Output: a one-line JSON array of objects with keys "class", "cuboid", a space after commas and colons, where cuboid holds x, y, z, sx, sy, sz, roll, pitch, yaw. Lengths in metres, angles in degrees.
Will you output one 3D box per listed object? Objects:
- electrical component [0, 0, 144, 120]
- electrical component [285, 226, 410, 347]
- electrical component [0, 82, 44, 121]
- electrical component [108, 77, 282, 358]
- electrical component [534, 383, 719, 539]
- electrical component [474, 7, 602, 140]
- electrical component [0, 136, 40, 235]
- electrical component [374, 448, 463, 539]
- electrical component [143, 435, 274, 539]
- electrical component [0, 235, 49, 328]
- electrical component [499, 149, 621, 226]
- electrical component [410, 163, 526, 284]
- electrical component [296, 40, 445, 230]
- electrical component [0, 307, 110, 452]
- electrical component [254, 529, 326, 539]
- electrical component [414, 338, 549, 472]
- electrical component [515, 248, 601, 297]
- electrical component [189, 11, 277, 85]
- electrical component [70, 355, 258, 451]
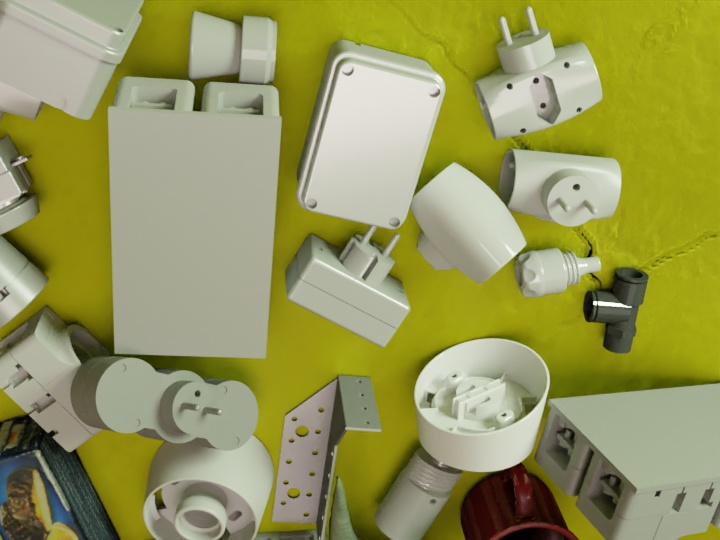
[{"class": "electrical component", "cuboid": [-0.182, -0.148, 0.659, 0.078, 0.113, 0.057, 25, 112, -15]}, {"class": "electrical component", "cuboid": [0.000, 0.000, 0.779, 0.083, 0.047, 0.075, 28, 108, -17]}, {"class": "electrical component", "cuboid": [-0.247, -0.118, 0.703, 0.077, 0.044, 0.079, 25, 109, -15]}, {"class": "electrical component", "cuboid": [-0.112, -0.033, 0.732, 0.105, 0.060, 0.186, 2, 123, -7]}, {"class": "electrical component", "cuboid": [0.237, 0.144, 0.804, 0.186, 0.105, 0.060, -1, 118, -27]}, {"class": "electrical component", "cuboid": [0.116, -0.138, 0.732, 0.077, 0.043, 0.079, -20, 114, 3]}, {"class": "electrical component", "cuboid": [-0.250, -0.055, 0.731, 0.066, 0.048, 0.055, -23, 107, 5]}, {"class": "electrical component", "cuboid": [0.049, 0.176, 0.864, 0.043, 0.043, 0.081, 25, 109, -16]}, {"class": "electrical component", "cuboid": [-0.121, 0.177, 0.849, 0.099, 0.064, 0.099, 2, 124, 3]}, {"class": "electrical component", "cuboid": [-0.255, 0.008, 0.753, 0.055, 0.055, 0.047, -37, 109, 10]}, {"class": "electrical component", "cuboid": [0.144, -0.054, 0.752, 0.077, 0.079, 0.044, 4, 112, -8]}, {"class": "electrical component", "cuboid": [0.067, -0.025, 0.770, 0.077, 0.043, 0.079, 49, 141, 2]}, {"class": "electrical component", "cuboid": [0.005, -0.091, 0.734, 0.078, 0.057, 0.113, 12, 112, -11]}, {"class": "electrical component", "cuboid": [-0.218, 0.078, 0.789, 0.056, 0.050, 0.089, -35, 113, 10]}, {"class": "electrical component", "cuboid": [-0.100, 0.271, 0.880, 0.150, 0.061, 0.089, -2, 114, -5]}, {"class": "electrical component", "cuboid": [0.090, 0.102, 0.807, 0.099, 0.099, 0.064, -3, 120, -5]}, {"class": "electrical component", "cuboid": [0.148, 0.000, 0.801, 0.061, 0.035, 0.035, -9, 114, -5]}, {"class": "electrical component", "cuboid": [-0.084, -0.145, 0.708, 0.055, 0.045, 0.045, 3, 113, -8]}, {"class": "electrical component", "cuboid": [-0.128, 0.097, 0.766, 0.138, 0.074, 0.052, 19, 77, -41]}]
